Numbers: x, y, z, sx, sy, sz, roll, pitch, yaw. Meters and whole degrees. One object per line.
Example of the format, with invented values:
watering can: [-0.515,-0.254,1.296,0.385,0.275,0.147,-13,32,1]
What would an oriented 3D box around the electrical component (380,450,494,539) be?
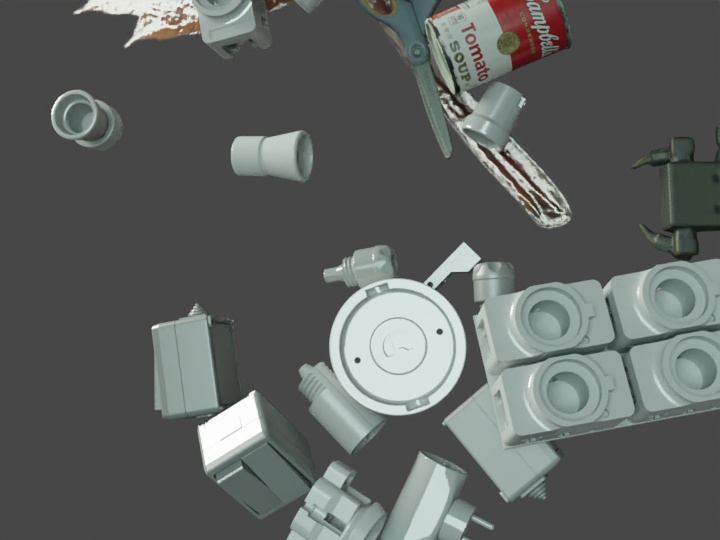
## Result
electrical component: [0.068,0.197,0.861,0.079,0.044,0.077,25,90,15]

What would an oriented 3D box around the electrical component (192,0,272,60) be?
electrical component: [-0.116,-0.241,0.948,0.050,0.056,0.089,-13,81,12]

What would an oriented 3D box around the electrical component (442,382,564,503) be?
electrical component: [0.121,0.136,0.847,0.061,0.062,0.096,-41,77,6]

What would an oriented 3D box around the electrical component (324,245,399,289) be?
electrical component: [0.000,0.000,0.905,0.061,0.035,0.035,-10,82,15]

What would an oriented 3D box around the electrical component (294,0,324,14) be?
electrical component: [-0.045,-0.259,0.935,0.047,0.055,0.055,-43,76,2]

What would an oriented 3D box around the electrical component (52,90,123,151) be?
electrical component: [-0.244,-0.133,0.967,0.045,0.055,0.045,-2,83,13]

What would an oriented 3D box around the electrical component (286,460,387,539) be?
electrical component: [-0.015,0.204,0.874,0.057,0.058,0.078,31,92,17]

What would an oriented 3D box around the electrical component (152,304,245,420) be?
electrical component: [-0.141,0.078,0.916,0.061,0.062,0.096,-11,81,12]

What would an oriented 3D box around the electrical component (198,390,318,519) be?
electrical component: [-0.079,0.158,0.878,0.062,0.096,0.061,-32,39,8]

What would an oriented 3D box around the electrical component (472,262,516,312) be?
electrical component: [0.110,0.025,0.876,0.035,0.035,0.061,-3,85,13]

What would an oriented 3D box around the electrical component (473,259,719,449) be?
electrical component: [0.190,0.061,0.804,0.186,0.060,0.105,-10,72,-6]

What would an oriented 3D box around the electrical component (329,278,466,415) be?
electrical component: [0.032,0.061,0.874,0.108,0.060,0.108,0,90,6]

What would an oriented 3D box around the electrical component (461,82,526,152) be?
electrical component: [0.112,-0.127,0.890,0.040,0.040,0.046,29,86,15]

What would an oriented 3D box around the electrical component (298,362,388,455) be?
electrical component: [-0.020,0.109,0.893,0.081,0.043,0.043,45,95,14]

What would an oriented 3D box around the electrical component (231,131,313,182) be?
electrical component: [-0.078,-0.098,0.932,0.065,0.044,0.044,2,84,18]
